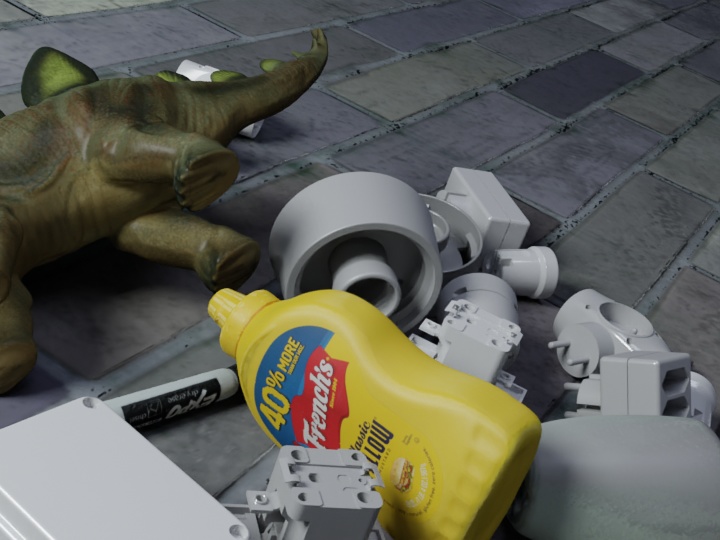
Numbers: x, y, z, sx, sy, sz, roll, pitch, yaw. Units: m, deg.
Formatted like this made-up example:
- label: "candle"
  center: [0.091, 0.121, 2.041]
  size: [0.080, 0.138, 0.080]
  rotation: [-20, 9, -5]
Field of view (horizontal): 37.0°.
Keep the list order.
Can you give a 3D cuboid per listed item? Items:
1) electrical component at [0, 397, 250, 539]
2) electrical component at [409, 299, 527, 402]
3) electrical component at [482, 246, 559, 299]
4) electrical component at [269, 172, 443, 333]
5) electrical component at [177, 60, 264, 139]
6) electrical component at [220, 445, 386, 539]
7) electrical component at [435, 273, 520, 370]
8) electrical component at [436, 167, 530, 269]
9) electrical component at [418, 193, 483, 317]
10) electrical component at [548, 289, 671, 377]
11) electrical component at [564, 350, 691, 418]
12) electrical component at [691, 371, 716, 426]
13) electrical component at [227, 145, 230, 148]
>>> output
- label: "electrical component"
  center: [-0.110, 0.113, 0.448]
  size: [0.113, 0.057, 0.078]
  rotation: [34, 31, 25]
- label: "electrical component"
  center: [0.065, 0.056, 0.655]
  size: [0.081, 0.063, 0.042]
  rotation: [26, 29, 10]
- label: "electrical component"
  center: [0.121, 0.002, 0.816]
  size: [0.046, 0.040, 0.040]
  rotation: [1, 33, -21]
- label: "electrical component"
  center: [0.000, 0.000, 0.672]
  size: [0.108, 0.108, 0.060]
  rotation: [9, 35, -20]
- label: "electrical component"
  center: [-0.120, -0.144, 0.899]
  size: [0.077, 0.044, 0.079]
  rotation: [21, 5, 2]
- label: "electrical component"
  center: [-0.021, 0.116, 0.493]
  size: [0.081, 0.063, 0.042]
  rotation: [8, 31, -22]
- label: "electrical component"
  center: [0.078, 0.037, 0.709]
  size: [0.055, 0.055, 0.047]
  rotation: [16, 32, -8]
- label: "electrical component"
  center: [0.081, -0.043, 0.862]
  size: [0.076, 0.047, 0.083]
  rotation: [6, 32, -23]
- label: "electrical component"
  center: [0.040, -0.009, 0.782]
  size: [0.099, 0.064, 0.099]
  rotation: [7, 40, -6]
- label: "electrical component"
  center: [0.164, 0.053, 0.745]
  size: [0.079, 0.044, 0.077]
  rotation: [-5, 37, -39]
- label: "electrical component"
  center: [0.162, 0.085, 0.672]
  size: [0.077, 0.065, 0.047]
  rotation: [0, 2, 41]
- label: "electrical component"
  center: [0.213, 0.095, 0.709]
  size: [0.040, 0.040, 0.046]
  rotation: [23, 33, 6]
- label: "electrical component"
  center: [-0.143, -0.109, 0.840]
  size: [0.081, 0.042, 0.064]
  rotation: [2, 29, -32]
